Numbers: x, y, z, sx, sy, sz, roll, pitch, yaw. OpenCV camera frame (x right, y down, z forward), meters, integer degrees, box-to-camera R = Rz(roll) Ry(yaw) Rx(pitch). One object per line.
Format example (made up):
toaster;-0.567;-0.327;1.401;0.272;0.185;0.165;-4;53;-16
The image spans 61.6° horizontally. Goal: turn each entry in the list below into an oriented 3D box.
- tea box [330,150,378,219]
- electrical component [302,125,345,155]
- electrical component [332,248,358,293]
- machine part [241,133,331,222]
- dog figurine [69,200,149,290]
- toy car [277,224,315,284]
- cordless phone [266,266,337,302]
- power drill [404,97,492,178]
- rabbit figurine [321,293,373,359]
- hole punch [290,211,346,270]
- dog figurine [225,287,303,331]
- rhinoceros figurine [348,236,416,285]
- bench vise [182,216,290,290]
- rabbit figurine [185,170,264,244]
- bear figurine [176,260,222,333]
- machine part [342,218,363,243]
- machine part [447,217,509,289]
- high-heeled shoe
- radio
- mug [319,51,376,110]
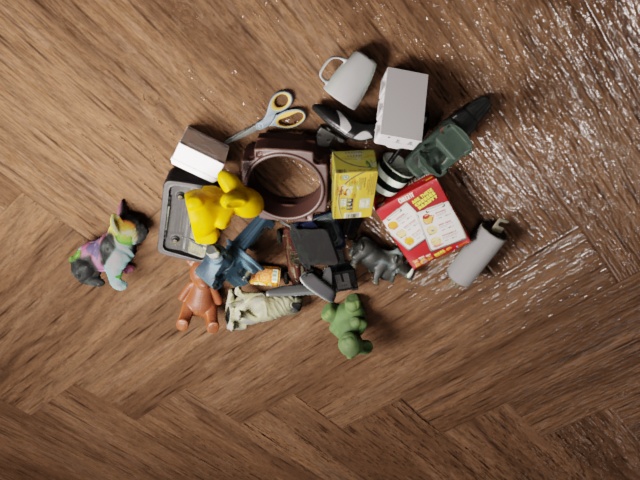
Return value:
tea box;0.074;-0.124;1.220;0.098;0.068;0.169;-3;146;-4
electrical component;0.006;-0.233;1.239;0.094;0.021;0.063;25;121;-15
electrical component;0.059;0.083;1.443;0.075;0.048;0.119;-7;126;4
machine part;-0.077;-0.142;1.248;0.202;0.087;0.200;3;130;2
dog figurine;-0.533;0.006;1.355;0.192;0.108;0.219;11;120;-4
toy car;-0.062;0.047;1.416;0.089;0.053;0.201;-5;123;-1
cordless phone;-0.052;0.122;1.360;0.184;0.146;0.088;-8;89;2
power drill;0.275;-0.217;1.142;0.232;0.207;0.086;-41;101;21
rabbit figurine;0.078;0.263;1.493;0.121;0.170;0.158;-17;122;12
hole punch;-0.003;-0.004;1.329;0.116;0.092;0.142;-2;127;27
dog figurine;-0.158;0.196;1.501;0.190;0.121;0.172;6;162;-26
rhinoceros figurine;0.164;0.055;1.415;0.190;0.073;0.112;30;109;-17
bench vise;-0.193;0.017;1.317;0.240;0.129;0.223;-50;146;-9
rabbit figurine;-0.208;-0.084;1.189;0.173;0.122;0.162;-7;151;-14
bear figurine;-0.312;0.138;1.434;0.120;0.132;0.195;9;131;-16
machine part;0.085;-0.060;1.351;0.084;0.039;0.138;2;123;-12
machine part;0.405;0.038;1.395;0.079;0.079;0.243;20;123;-14
high-heeled shoe;0.117;-0.276;1.188;0.249;0.086;0.145;31;97;-9
radio;-0.324;-0.060;1.325;0.131;0.073;0.229;11;123;-9
mug;0.060;-0.348;1.132;0.109;0.081;0.107;33;107;-14
